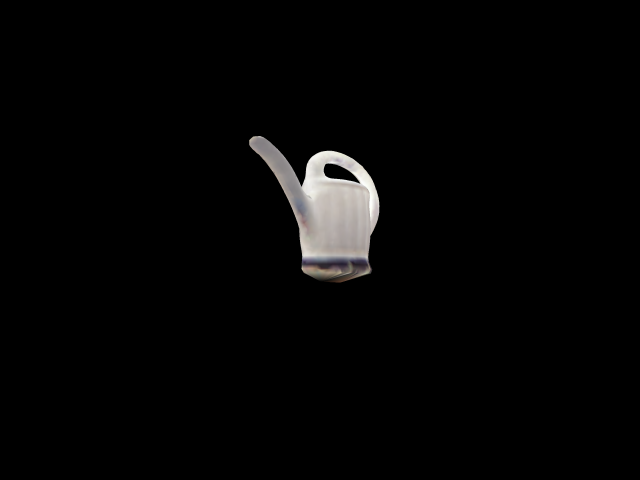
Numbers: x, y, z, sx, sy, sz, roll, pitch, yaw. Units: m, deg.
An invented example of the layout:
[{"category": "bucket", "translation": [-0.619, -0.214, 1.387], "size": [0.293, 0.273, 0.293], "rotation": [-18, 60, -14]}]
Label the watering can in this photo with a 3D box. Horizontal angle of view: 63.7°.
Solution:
[{"category": "watering can", "translation": [0.003, -0.043, 0.850], "size": [0.103, 0.226, 0.347], "rotation": [-5, -7, 36]}]
